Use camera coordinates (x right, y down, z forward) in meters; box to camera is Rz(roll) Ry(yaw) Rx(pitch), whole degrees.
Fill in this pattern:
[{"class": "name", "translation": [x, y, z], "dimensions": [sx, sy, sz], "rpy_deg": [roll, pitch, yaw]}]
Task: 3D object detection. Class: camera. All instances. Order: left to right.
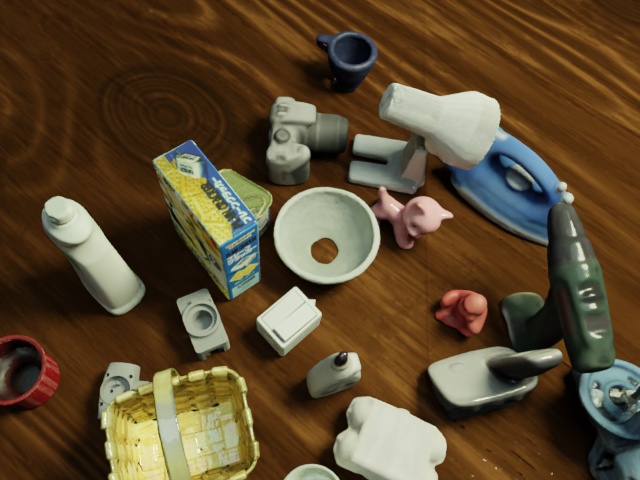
[{"class": "camera", "translation": [-0.021, -0.177, 0.984], "dimensions": [0.137, 0.101, 0.143], "rpy_deg": [4, 65, -4]}]

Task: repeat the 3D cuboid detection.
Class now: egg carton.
[{"class": "egg carton", "translation": [0.099, 0.288, 0.799], "dimensions": [0.150, 0.069, 0.107], "rpy_deg": [22, 65, 5]}]

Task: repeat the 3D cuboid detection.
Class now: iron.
[{"class": "iron", "translation": [0.340, -0.099, 0.961], "dimensions": [0.258, 0.141, 0.119], "rpy_deg": [41, 68, 13]}]

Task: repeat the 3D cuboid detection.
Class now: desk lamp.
[{"class": "desk lamp", "translation": [0.162, -0.165, 0.934], "dimensions": [0.203, 0.213, 0.118], "rpy_deg": [9, 65, -1]}]

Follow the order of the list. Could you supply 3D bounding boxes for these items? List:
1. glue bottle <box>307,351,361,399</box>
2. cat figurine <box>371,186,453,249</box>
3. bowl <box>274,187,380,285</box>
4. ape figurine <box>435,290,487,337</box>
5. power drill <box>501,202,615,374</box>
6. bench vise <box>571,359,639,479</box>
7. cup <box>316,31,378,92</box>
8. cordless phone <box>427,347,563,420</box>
[{"class": "glue bottle", "translation": [0.024, 0.178, 0.785], "dimensions": [0.078, 0.173, 0.037], "rpy_deg": [-14, 67, -11]}, {"class": "cat figurine", "translation": [0.144, -0.045, 0.930], "dimensions": [0.127, 0.118, 0.067], "rpy_deg": [33, 67, 10]}, {"class": "bowl", "translation": [0.008, 0.003, 0.918], "dimensions": [0.167, 0.075, 0.167], "rpy_deg": [2, 65, -4]}, {"class": "ape figurine", "translation": [0.228, 0.107, 0.883], "dimensions": [0.076, 0.092, 0.077], "rpy_deg": [-15, 68, -12]}, {"class": "power drill", "translation": [0.343, 0.088, 0.838], "dimensions": [0.075, 0.208, 0.229], "rpy_deg": [-7, 66, -8]}, {"class": "bench vise", "translation": [0.438, 0.244, 0.770], "dimensions": [0.121, 0.220, 0.207], "rpy_deg": [-21, 69, -14]}, {"class": "cup", "translation": [0.043, -0.327, 1.062], "dimensions": [0.117, 0.095, 0.092], "rpy_deg": [26, 66, 7]}, {"class": "cordless phone", "translation": [0.241, 0.184, 0.797], "dimensions": [0.148, 0.185, 0.094], "rpy_deg": [-14, 67, -11]}]
